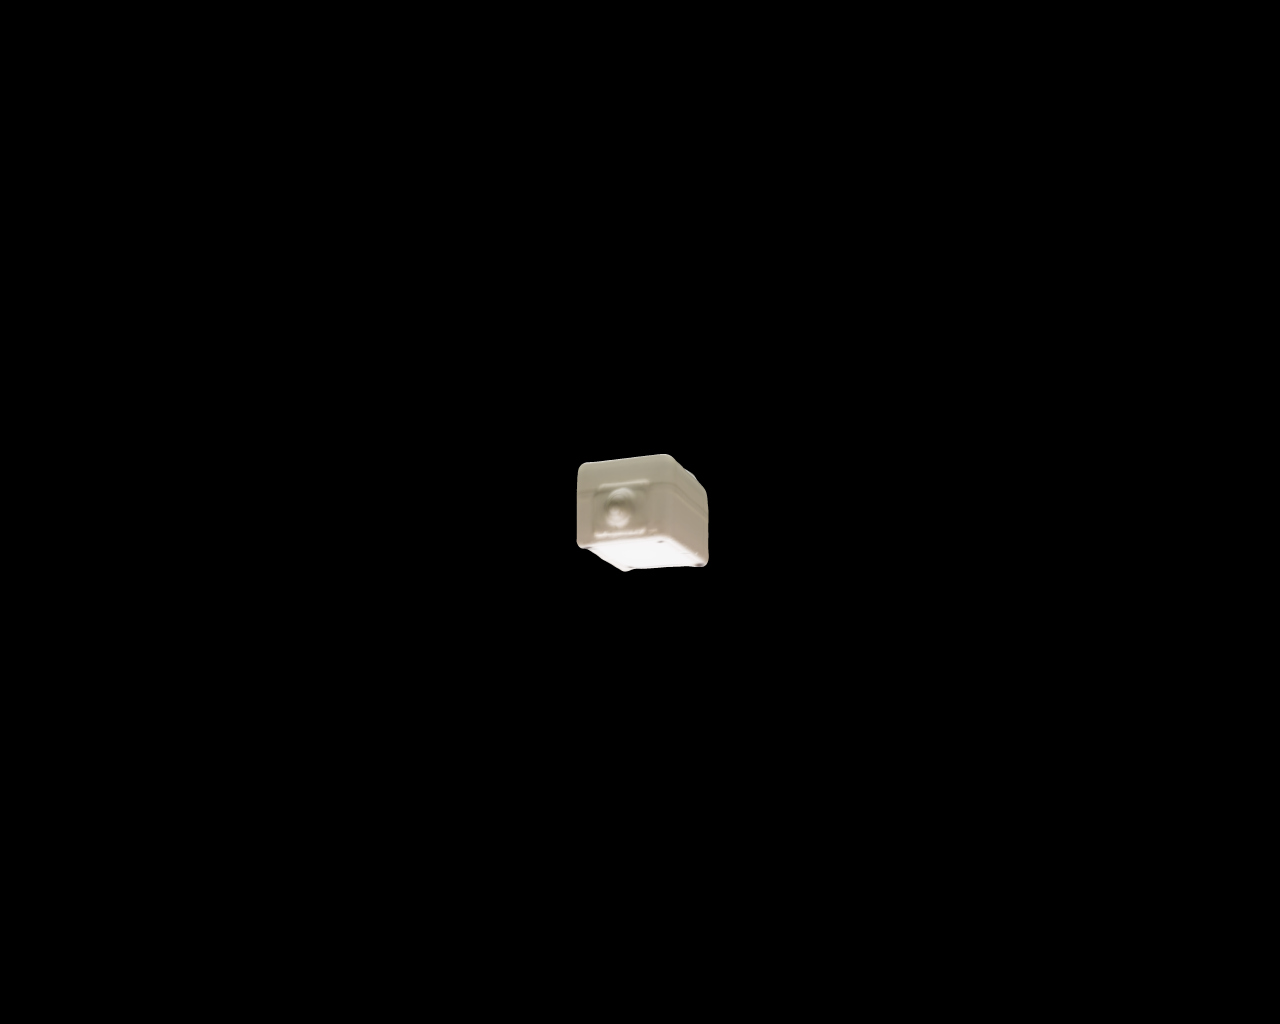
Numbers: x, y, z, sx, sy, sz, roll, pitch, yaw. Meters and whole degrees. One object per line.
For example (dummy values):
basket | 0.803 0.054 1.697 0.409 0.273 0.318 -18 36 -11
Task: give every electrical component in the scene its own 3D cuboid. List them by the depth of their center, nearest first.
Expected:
electrical component | 0.001 -0.003 0.650 0.062 0.061 0.096 -6 -17 19
